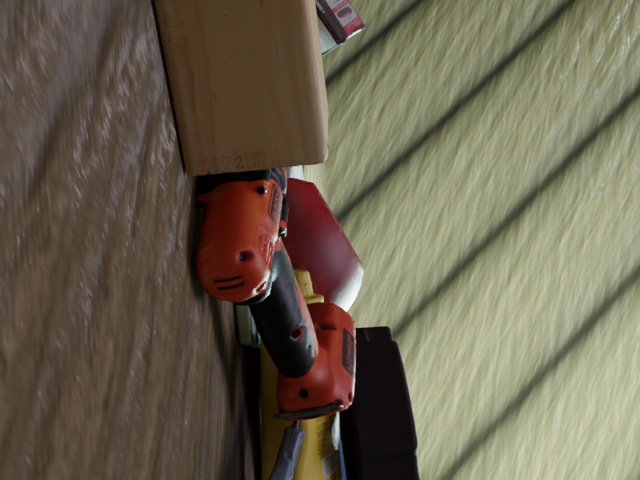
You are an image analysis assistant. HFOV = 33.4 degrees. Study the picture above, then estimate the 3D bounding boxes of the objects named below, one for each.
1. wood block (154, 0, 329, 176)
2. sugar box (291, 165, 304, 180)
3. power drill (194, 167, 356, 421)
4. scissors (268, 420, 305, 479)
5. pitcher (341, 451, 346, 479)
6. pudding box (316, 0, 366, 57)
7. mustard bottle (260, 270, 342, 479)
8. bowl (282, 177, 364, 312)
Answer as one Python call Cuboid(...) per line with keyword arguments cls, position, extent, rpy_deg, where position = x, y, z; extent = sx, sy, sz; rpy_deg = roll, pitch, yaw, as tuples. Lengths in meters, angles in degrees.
Cuboid(cls="wood block", position=(-0.050, -0.153, 0.638), extent=(0.091, 0.090, 0.206), rpy_deg=(-89, 172, -62))
Cuboid(cls="sugar box", position=(-0.046, -0.075, 1.052), extent=(0.176, 0.048, 0.093), rpy_deg=(70, 13, -63))
Cuboid(cls="power drill", position=(-0.028, 0.018, 0.743), extent=(0.184, 0.057, 0.187), rpy_deg=(-82, 154, -50))
Cuboid(cls="scissors", position=(-0.023, 0.167, 0.789), extent=(0.201, 0.016, 0.096), rpy_deg=(-70, 168, -46))
Cuboid(cls="pitcher", position=(0.027, 0.304, 1.068), extent=(0.243, 0.149, 0.145), rpy_deg=(-98, 164, -73))
Cuboid(cls="pudding box", position=(-0.023, -0.202, 0.955), extent=(0.090, 0.039, 0.114), rpy_deg=(54, -29, -12))
Cuboid(cls="mustard bottle", position=(-0.016, 0.120, 0.866), extent=(0.096, 0.058, 0.191), rpy_deg=(-15, 105, -66))
Cuboid(cls="bowl", position=(-0.006, 0.001, 0.954), extent=(0.162, 0.055, 0.162), rpy_deg=(59, 2, -4))
